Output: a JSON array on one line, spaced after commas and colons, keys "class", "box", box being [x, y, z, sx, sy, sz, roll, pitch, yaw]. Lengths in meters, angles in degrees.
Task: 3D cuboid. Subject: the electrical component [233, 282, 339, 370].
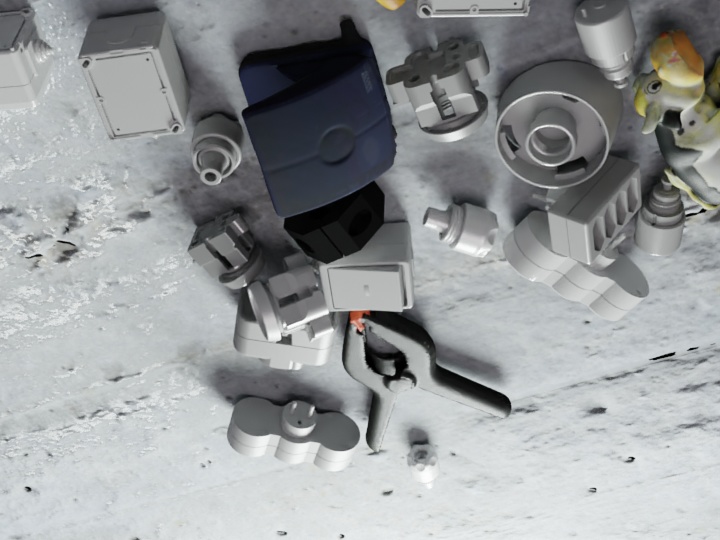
[{"class": "electrical component", "box": [-0.072, 0.055, 1.030, 0.095, 0.053, 0.059, 9, 134, -5]}]

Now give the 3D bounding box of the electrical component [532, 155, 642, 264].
[{"class": "electrical component", "box": [0.181, -0.058, 0.900, 0.076, 0.083, 0.047, 24, 146, 36]}]

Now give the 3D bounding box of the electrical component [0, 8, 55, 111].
[{"class": "electrical component", "box": [-0.281, -0.158, 0.831, 0.096, 0.061, 0.061, -4, 134, 7]}]

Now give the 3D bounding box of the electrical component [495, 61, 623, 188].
[{"class": "electrical component", "box": [0.158, -0.116, 0.862, 0.099, 0.064, 0.099, 10, 131, 12]}]

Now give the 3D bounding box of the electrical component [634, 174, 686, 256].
[{"class": "electrical component", "box": [0.259, -0.048, 0.922, 0.040, 0.040, 0.078, 0, 134, 4]}]

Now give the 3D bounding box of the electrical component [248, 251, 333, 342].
[{"class": "electrical component", "box": [-0.066, 0.030, 0.967, 0.057, 0.078, 0.058, -20, 171, -12]}]

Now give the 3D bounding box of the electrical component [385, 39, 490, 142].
[{"class": "electrical component", "box": [0.066, -0.137, 0.835, 0.078, 0.058, 0.057, -15, 129, 16]}]

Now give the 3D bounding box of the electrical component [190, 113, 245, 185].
[{"class": "electrical component", "box": [-0.118, -0.095, 0.882, 0.043, 0.062, 0.043, 2, 133, 2]}]

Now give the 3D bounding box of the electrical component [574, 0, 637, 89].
[{"class": "electrical component", "box": [0.188, -0.171, 0.807, 0.040, 0.040, 0.078, -15, 131, 17]}]

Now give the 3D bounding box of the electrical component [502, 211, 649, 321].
[{"class": "electrical component", "box": [0.202, -0.013, 0.950, 0.138, 0.052, 0.073, 26, 130, -20]}]

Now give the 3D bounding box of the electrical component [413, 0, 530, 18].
[{"class": "electrical component", "box": [0.085, -0.219, 0.757, 0.096, 0.061, 0.061, -2, 134, -6]}]

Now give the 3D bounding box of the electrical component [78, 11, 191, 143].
[{"class": "electrical component", "box": [-0.171, -0.146, 0.836, 0.062, 0.061, 0.096, -6, 134, 6]}]

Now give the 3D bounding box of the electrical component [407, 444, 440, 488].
[{"class": "electrical component", "box": [0.073, 0.222, 1.197, 0.035, 0.035, 0.061, -6, 136, 9]}]

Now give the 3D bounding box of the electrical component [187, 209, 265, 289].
[{"class": "electrical component", "box": [-0.118, -0.016, 0.971, 0.066, 0.048, 0.055, -25, 120, 24]}]

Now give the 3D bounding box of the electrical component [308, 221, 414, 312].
[{"class": "electrical component", "box": [0.000, 0.000, 0.968, 0.096, 0.061, 0.061, -2, 134, 6]}]

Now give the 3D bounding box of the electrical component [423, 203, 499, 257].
[{"class": "electrical component", "box": [0.086, -0.038, 0.939, 0.062, 0.043, 0.043, 17, 133, -10]}]

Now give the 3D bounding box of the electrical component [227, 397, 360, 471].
[{"class": "electrical component", "box": [-0.067, 0.163, 1.135, 0.138, 0.052, 0.073, 12, 133, -8]}]
